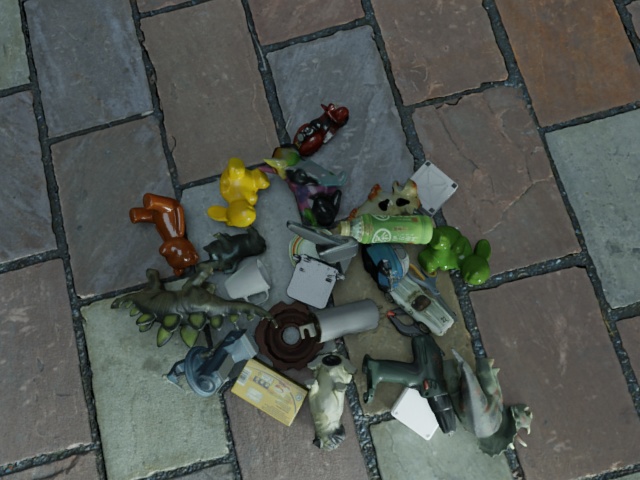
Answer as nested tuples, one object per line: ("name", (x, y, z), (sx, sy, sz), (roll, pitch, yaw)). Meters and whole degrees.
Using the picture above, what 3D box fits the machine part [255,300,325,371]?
("machine part", (-0.073, 0.241, 1.358), (0.179, 0.056, 0.179), (-1, 80, 4))

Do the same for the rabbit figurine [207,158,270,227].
("rabbit figurine", (-0.215, -0.101, 1.377), (0.162, 0.121, 0.173), (-35, 50, 24))

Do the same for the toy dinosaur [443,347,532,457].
("toy dinosaur", (0.356, 0.370, 1.192), (0.131, 0.404, 0.192), (-24, 57, 25))

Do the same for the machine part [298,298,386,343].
("machine part", (0.057, 0.195, 1.314), (0.243, 0.079, 0.079), (-9, 78, -27))

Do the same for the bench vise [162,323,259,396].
("bench vise", (-0.279, 0.294, 1.309), (0.241, 0.224, 0.128), (-21, 118, 22))

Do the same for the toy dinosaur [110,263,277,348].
("toy dinosaur", (-0.316, 0.162, 1.304), (0.472, 0.104, 0.199), (-5, 46, 16))

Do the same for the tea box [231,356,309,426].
("tea box", (-0.121, 0.371, 1.329), (0.170, 0.068, 0.098), (31, 83, 7))

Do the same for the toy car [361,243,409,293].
("toy car", (0.169, 0.048, 1.336), (0.103, 0.109, 0.162), (-18, 40, -12))

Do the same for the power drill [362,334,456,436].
("power drill", (0.204, 0.337, 1.248), (0.207, 0.086, 0.232), (-3, 68, -1))

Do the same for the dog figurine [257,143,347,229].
("dog figurine", (-0.055, -0.142, 1.373), (0.219, 0.108, 0.191), (17, 77, -12))

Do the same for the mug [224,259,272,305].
("mug", (-0.183, 0.117, 1.381), (0.107, 0.081, 0.109), (-25, 91, 8))

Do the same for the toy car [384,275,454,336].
("toy car", (0.238, 0.155, 1.331), (0.073, 0.056, 0.202), (-36, 63, -25))

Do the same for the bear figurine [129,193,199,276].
("bear figurine", (-0.398, -0.009, 1.386), (0.120, 0.132, 0.196), (-30, 67, 39))

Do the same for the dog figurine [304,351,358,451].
("dog figurine", (0.026, 0.392, 1.317), (0.121, 0.172, 0.190), (9, 116, 22))

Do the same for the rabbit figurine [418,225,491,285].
("rabbit figurine", (0.352, 0.052, 1.330), (0.170, 0.159, 0.121), (45, 128, 37))

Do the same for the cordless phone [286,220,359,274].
("cordless phone", (-0.003, -0.005, 1.321), (0.184, 0.147, 0.088), (26, 100, -10))

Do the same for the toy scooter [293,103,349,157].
("toy scooter", (0.001, -0.300, 1.414), (0.184, 0.135, 0.075), (-39, 81, -3))

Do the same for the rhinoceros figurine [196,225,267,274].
("rhinoceros figurine", (-0.234, 0.031, 1.401), (0.190, 0.073, 0.112), (-23, 90, -3))

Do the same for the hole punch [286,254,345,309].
("hole punch", (-0.016, 0.104, 1.355), (0.142, 0.092, 0.115), (23, 89, 6))

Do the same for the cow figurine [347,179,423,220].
("cow figurine", (0.171, -0.079, 1.358), (0.127, 0.085, 0.195), (39, 119, -8))
